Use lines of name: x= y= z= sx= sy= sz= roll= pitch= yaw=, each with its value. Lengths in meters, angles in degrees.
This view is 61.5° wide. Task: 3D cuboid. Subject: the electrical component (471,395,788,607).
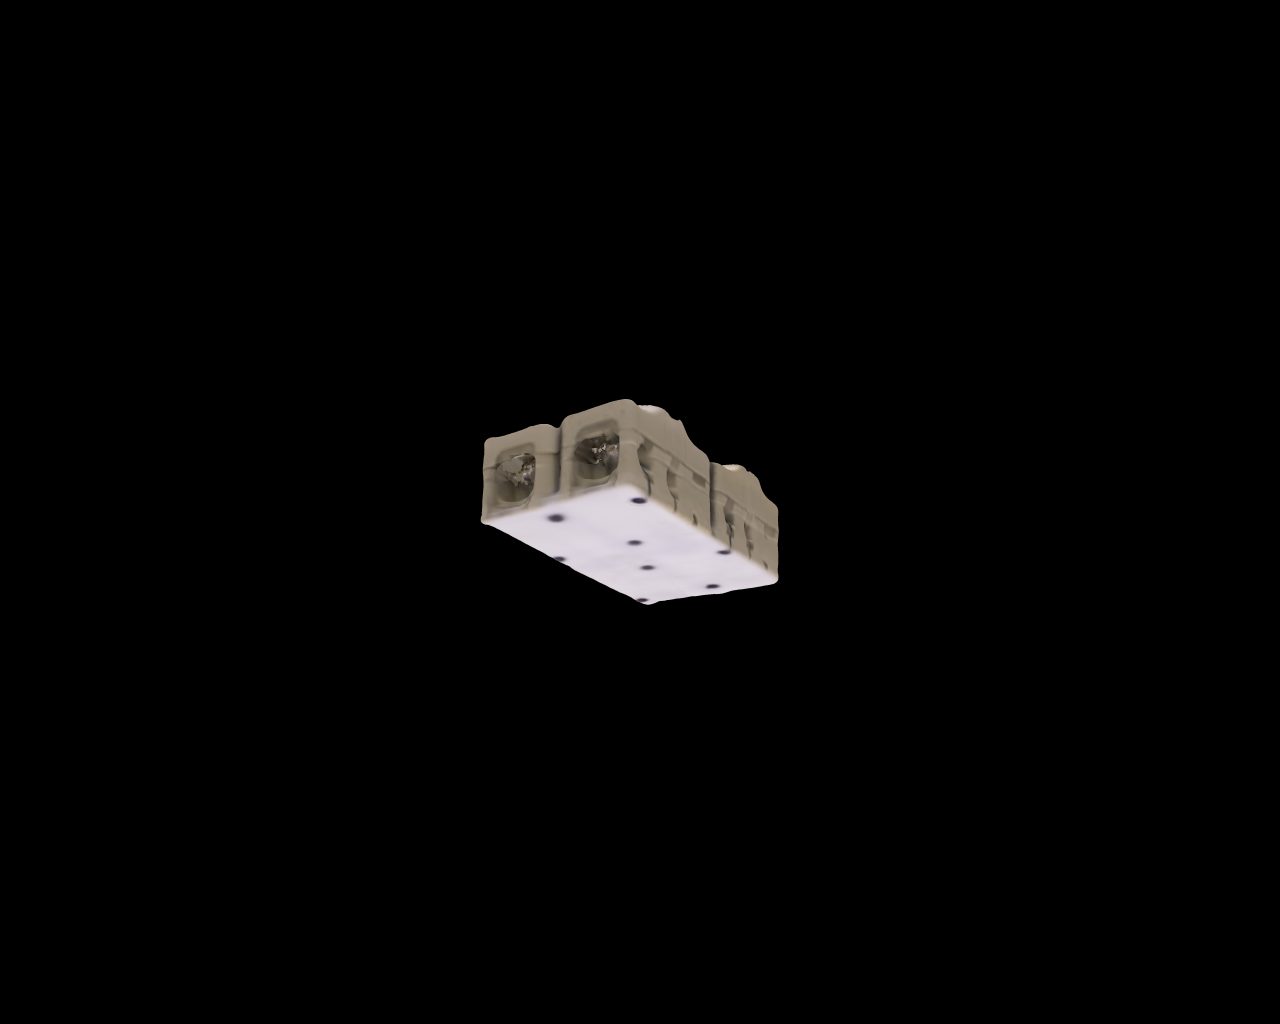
electrical component: x=0.001 y=-0.003 z=0.650 sx=0.105 sy=0.060 sz=0.186 roll=-13 pitch=-26 yaw=29
